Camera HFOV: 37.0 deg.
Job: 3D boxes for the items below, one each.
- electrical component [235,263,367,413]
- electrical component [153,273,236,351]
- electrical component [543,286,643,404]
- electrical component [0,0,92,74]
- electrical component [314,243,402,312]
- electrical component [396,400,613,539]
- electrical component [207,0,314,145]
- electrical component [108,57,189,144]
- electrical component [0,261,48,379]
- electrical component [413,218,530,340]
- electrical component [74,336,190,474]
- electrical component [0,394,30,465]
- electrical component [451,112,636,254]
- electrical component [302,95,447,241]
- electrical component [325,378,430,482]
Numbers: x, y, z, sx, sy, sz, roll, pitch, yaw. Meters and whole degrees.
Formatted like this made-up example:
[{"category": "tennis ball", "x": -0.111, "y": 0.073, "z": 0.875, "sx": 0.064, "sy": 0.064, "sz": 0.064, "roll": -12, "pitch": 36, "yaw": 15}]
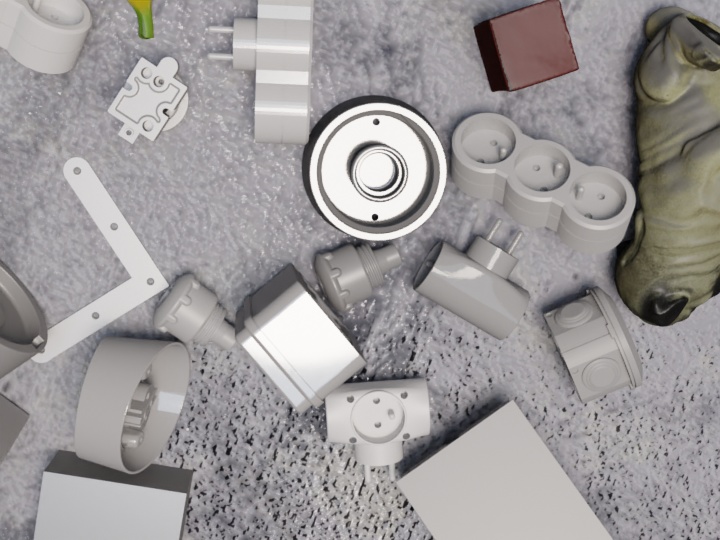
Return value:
[{"category": "electrical component", "x": -0.045, "y": 0.047, "z": 0.768, "sx": 0.057, "sy": 0.113, "sz": 0.078, "roll": -40, "pitch": 100, "yaw": 0}, {"category": "electrical component", "x": -0.118, "y": 0.036, "z": 0.797, "sx": 0.062, "sy": 0.048, "sz": 0.048, "roll": 36, "pitch": 95, "yaw": -15}, {"category": "electrical component", "x": 0.174, "y": 0.057, "z": 0.801, "sx": 0.051, "sy": 0.080, "sz": 0.080, "roll": -24, "pitch": 100, "yaw": 6}, {"category": "electrical component", "x": -0.262, "y": -0.176, "z": 0.748, "sx": 0.138, "sy": 0.052, "sz": 0.073, "roll": 28, "pitch": 130, "yaw": -11}, {"category": "electrical component", "x": 0.000, "y": 0.000, "z": 0.798, "sx": 0.062, "sy": 0.048, "sz": 0.048, "roll": -23, "pitch": 100, "yaw": -7}, {"category": "electrical component", "x": 0.124, "y": 0.204, "z": 0.808, "sx": 0.105, "sy": 0.060, "sz": 0.186, "roll": -35, "pitch": 82, "yaw": -1}, {"category": "electrical component", "x": -0.071, "y": -0.159, "z": 0.762, "sx": 0.074, "sy": 0.052, "sz": 0.138, "roll": 2, "pitch": 99, "yaw": -4}, {"category": "electrical component", "x": -0.147, "y": -0.121, "z": 0.762, "sx": 0.048, "sy": 0.055, "sz": 0.066, "roll": 33, "pitch": 96, "yaw": -8}, {"category": "electrical component", "x": -0.281, "y": 0.035, "z": 0.756, "sx": 0.060, "sy": 0.108, "sz": 0.108, "roll": -39, "pitch": 100, "yaw": 9}, {"category": "electrical component", "x": 0.092, "y": 0.000, "z": 0.803, "sx": 0.077, "sy": 0.044, "sz": 0.079, "roll": 30, "pitch": 96, "yaw": -8}, {"category": "electrical component", "x": -0.166, "y": 0.096, "z": 0.778, "sx": 0.064, "sy": 0.099, "sz": 0.099, "roll": 11, "pitch": 99, "yaw": 1}, {"category": "electrical component", "x": -0.299, "y": 0.144, "z": 0.770, "sx": 0.056, "sy": 0.108, "sz": 0.108, "roll": 39, "pitch": 95, "yaw": -11}, {"category": "electrical component", "x": 0.129, "y": -0.055, "z": 0.784, "sx": 0.138, "sy": 0.073, "sz": 0.052, "roll": 29, "pitch": 69, "yaw": 16}, {"category": "electrical component", "x": 0.012, "y": -0.072, "z": 0.778, "sx": 0.108, "sy": 0.060, "sz": 0.108, "roll": -1, "pitch": 99, "yaw": -4}, {"category": "electrical component", "x": 0.014, "y": 0.124, "z": 0.819, "sx": 0.077, "sy": 0.044, "sz": 0.079, "roll": -4, "pitch": 100, "yaw": -3}]
